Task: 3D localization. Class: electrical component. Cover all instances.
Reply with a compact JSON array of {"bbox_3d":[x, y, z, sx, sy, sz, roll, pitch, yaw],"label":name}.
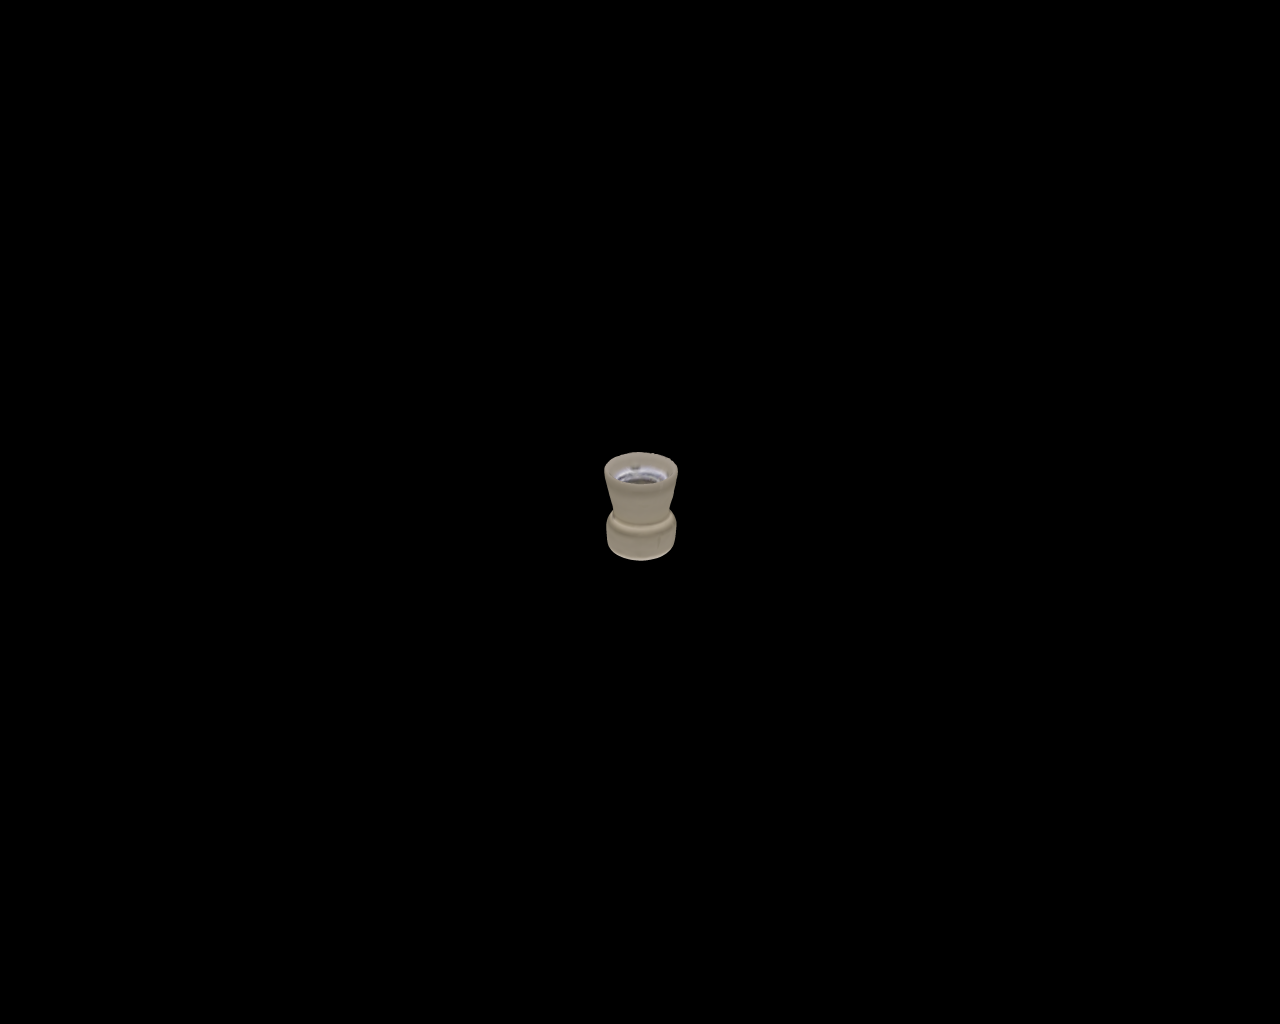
[{"bbox_3d":[0.001,-0.003,0.650,0.045,0.055,0.045,0,29,0],"label":"electrical component"}]
